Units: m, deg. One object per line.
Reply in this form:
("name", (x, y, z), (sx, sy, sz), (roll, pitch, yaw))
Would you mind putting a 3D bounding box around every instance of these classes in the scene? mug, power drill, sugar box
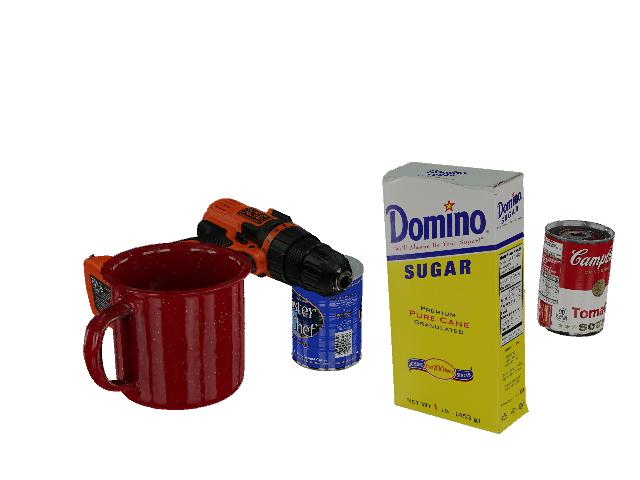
("mug", (-0.097, 0.057, 0.663), (0.093, 0.081, 0.117), (15, 23, 36))
("power drill", (-0.090, 0.029, 0.910), (0.187, 0.057, 0.185), (-22, 30, -35))
("sugar box", (0.093, 0.038, 0.741), (0.094, 0.176, 0.048), (9, 23, 39))

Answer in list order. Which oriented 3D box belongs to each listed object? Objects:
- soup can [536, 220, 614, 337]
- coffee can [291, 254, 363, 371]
("soup can", (0.255, 0.038, 1.073), (0.068, 0.102, 0.068), (1, 18, -1))
("coffee can", (0.009, 0.101, 1.523), (0.103, 0.140, 0.103), (0, 21, 0))
